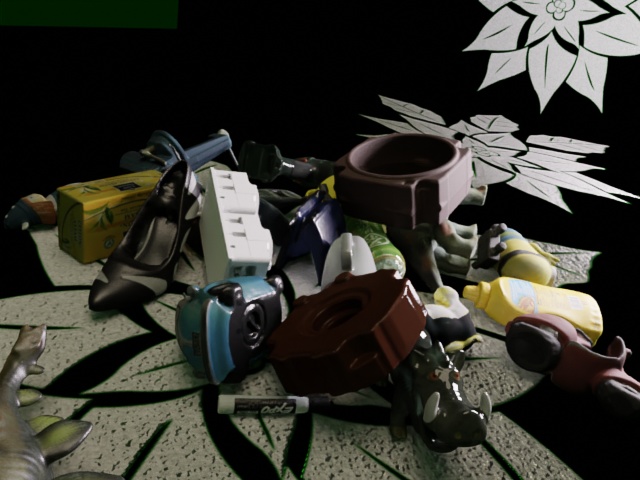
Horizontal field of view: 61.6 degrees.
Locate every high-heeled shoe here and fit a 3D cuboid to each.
[{"bbox_3d":[-0.229,-0.014,0.722,0.086,0.145,0.249,13,24,6],"label":"high-heeled shoe"}]

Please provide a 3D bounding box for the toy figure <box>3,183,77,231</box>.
[{"bbox_3d":[-0.411,-0.052,0.836,0.064,0.057,0.154,-19,1,45],"label":"toy figure"}]

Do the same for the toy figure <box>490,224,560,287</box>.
[{"bbox_3d":[0.331,0.033,0.926,0.089,0.082,0.180,6,28,-13],"label":"toy figure"}]

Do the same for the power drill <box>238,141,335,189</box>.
[{"bbox_3d":[-0.064,-0.142,1.087,0.232,0.086,0.207,18,3,42],"label":"power drill"}]

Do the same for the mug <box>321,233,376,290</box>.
[{"bbox_3d":[0.038,0.036,0.749,0.081,0.109,0.107,-10,38,9],"label":"mug"}]

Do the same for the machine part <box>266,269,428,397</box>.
[{"bbox_3d":[0.026,0.095,0.584,0.179,0.056,0.179,-25,16,8],"label":"machine part"}]

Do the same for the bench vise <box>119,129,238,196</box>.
[{"bbox_3d":[-0.249,-0.146,0.993,0.224,0.128,0.240,9,37,45],"label":"bench vise"}]

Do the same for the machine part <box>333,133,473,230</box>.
[{"bbox_3d":[0.139,-0.108,0.907,0.202,0.087,0.201,16,38,32],"label":"machine part"}]

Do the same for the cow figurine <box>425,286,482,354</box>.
[{"bbox_3d":[0.120,0.114,0.695,0.167,0.068,0.098,-1,34,-21],"label":"cow figurine"}]

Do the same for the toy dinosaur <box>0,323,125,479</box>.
[{"bbox_3d":[-0.232,0.208,0.318,0.199,0.105,0.472,9,30,-11],"label":"toy dinosaur"}]

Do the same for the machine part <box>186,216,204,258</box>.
[{"bbox_3d":[-0.164,0.006,0.833,0.139,0.039,0.084,29,39,28],"label":"machine part"}]

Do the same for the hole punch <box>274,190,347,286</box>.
[{"bbox_3d":[-0.002,-0.003,0.832,0.092,0.115,0.142,26,31,12],"label":"hole punch"}]

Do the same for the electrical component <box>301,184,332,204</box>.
[{"bbox_3d":[0.002,-0.039,0.918,0.078,0.102,0.045,-23,4,27],"label":"electrical component"}]

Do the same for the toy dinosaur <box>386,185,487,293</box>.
[{"bbox_3d":[0.182,-0.026,0.947,0.192,0.131,0.405,12,27,16],"label":"toy dinosaur"}]

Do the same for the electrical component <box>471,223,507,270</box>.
[{"bbox_3d":[0.286,0.014,0.911,0.021,0.094,0.063,16,61,-8],"label":"electrical component"}]

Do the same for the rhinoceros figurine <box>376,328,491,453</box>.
[{"bbox_3d":[0.115,0.150,0.563,0.073,0.112,0.190,8,17,-12],"label":"rhinoceros figurine"}]

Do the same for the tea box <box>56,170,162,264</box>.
[{"bbox_3d":[-0.297,-0.040,0.805,0.068,0.098,0.169,24,30,27],"label":"tea box"}]

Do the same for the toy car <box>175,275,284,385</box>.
[{"bbox_3d":[-0.110,0.090,0.612,0.103,0.109,0.161,3,12,24],"label":"toy car"}]

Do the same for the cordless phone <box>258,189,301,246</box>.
[{"bbox_3d":[-0.075,-0.049,0.936,0.147,0.088,0.184,30,25,34],"label":"cordless phone"}]

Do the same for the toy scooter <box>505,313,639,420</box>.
[{"bbox_3d":[0.340,0.148,0.700,0.184,0.075,0.135,31,32,30],"label":"toy scooter"}]
